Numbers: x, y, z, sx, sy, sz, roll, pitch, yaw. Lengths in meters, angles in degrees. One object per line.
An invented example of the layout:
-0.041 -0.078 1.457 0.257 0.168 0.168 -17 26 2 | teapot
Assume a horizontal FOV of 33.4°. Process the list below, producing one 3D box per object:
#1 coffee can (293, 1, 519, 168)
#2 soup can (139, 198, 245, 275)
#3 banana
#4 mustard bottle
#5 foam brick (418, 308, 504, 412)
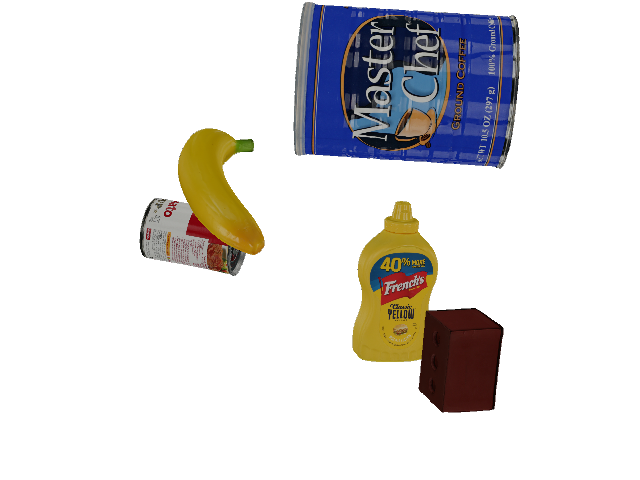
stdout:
0.056 -0.104 0.719 0.140 0.103 0.103 4 0 2 | coffee can
-0.134 -0.004 1.145 0.102 0.068 0.068 11 2 10 | soup can
-0.085 -0.051 0.893 0.069 0.037 0.198 4 31 -8 | banana
0.092 0.048 1.279 0.096 0.192 0.058 0 14 -13 | mustard bottle
0.121 0.103 0.925 0.051 0.078 0.053 -3 17 -20 | foam brick
